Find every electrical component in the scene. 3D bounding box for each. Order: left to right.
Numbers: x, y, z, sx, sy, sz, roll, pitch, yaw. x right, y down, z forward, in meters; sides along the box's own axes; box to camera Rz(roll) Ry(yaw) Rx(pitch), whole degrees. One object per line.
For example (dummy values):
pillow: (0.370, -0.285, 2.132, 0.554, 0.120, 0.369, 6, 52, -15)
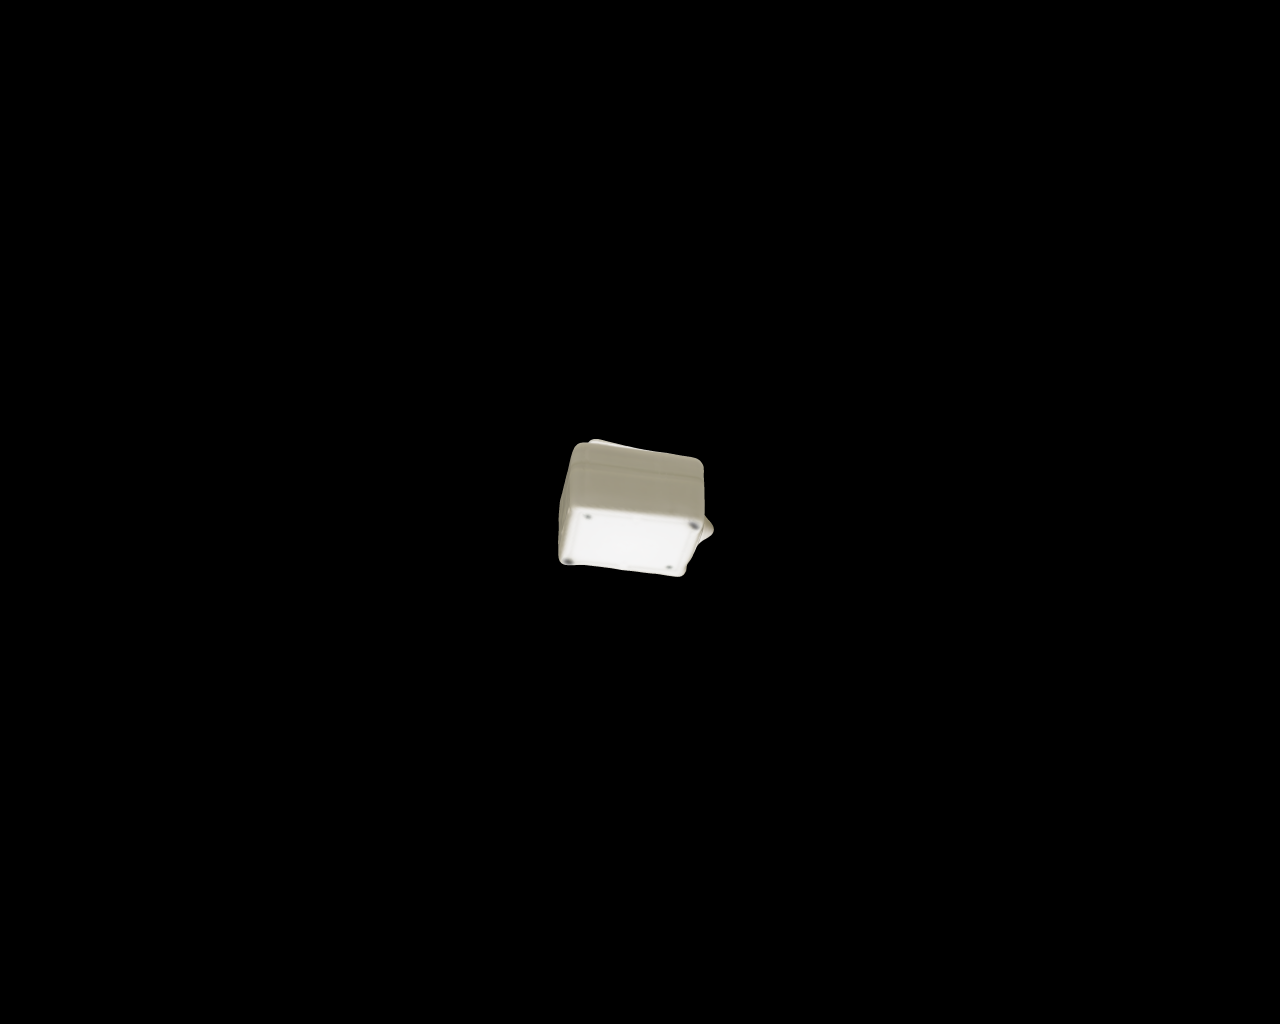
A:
electrical component: (0.001, -0.003, 0.650, 0.096, 0.061, 0.061, 7, -39, -9)
